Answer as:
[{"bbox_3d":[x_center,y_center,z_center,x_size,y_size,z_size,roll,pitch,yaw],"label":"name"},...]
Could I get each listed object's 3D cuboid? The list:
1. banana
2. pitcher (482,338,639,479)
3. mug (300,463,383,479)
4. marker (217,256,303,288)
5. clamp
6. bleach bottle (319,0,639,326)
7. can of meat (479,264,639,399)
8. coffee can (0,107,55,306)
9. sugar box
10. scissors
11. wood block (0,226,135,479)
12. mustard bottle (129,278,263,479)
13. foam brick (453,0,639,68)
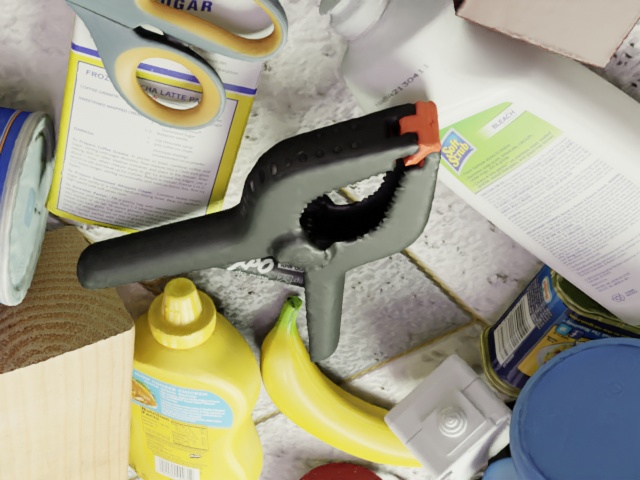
[{"bbox_3d":[0.022,0.114,0.723,0.070,0.037,0.197,-30,126,29],"label":"banana"},{"bbox_3d":[0.178,0.162,0.626,0.149,0.145,0.242,-30,136,0],"label":"pitcher"},{"bbox_3d":[0.024,0.218,0.801,0.117,0.093,0.081,-16,135,-25],"label":"mug"},{"bbox_3d":[-0.046,0.011,0.638,0.121,0.020,0.020,13,134,-8],"label":"marker"},{"bbox_3d":[-0.004,0.001,0.551,0.164,0.036,0.210,26,137,-34],"label":"clamp"},{"bbox_3d":[0.108,-0.054,0.533,0.250,0.068,0.103,35,126,-24],"label":"bleach bottle"},{"bbox_3d":[0.162,0.059,0.646,0.102,0.057,0.084,19,132,-14],"label":"can of meat"},{"bbox_3d":[-0.218,-0.027,0.553,0.140,0.102,0.103,10,135,-5],"label":"coffee can"},{"bbox_3d":[-0.080,-0.077,0.535,0.093,0.048,0.176,14,131,-10],"label":"sugar box"},{"bbox_3d":[-0.115,-0.102,0.470,0.201,0.016,0.096,12,132,-8],"label":"scissors"},{"bbox_3d":[-0.176,0.103,0.668,0.090,0.091,0.206,-18,142,-27],"label":"wood block"},{"bbox_3d":[-0.086,0.096,0.696,0.096,0.058,0.192,16,136,13],"label":"mustard bottle"},{"bbox_3d":[0.103,-0.121,0.472,0.078,0.053,0.051,16,133,-13],"label":"foam brick"}]
